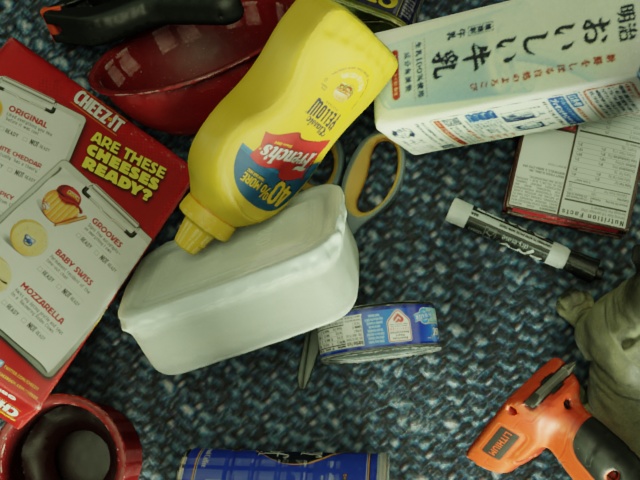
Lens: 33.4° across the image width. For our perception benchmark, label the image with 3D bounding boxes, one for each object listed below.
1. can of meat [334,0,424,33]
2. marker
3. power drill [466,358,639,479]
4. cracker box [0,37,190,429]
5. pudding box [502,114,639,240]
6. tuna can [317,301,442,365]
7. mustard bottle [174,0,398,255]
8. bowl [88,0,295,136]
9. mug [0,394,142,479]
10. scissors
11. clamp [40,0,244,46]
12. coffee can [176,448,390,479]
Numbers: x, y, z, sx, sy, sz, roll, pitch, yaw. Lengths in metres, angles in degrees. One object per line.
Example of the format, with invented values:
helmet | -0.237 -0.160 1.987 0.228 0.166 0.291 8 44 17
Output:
can of meat | 0.035 -0.203 0.806 0.102 0.057 0.084 21 81 7
marker | 0.151 0.001 0.785 0.121 0.020 0.020 24 84 8
power drill | 0.186 0.179 0.695 0.188 0.185 0.057 42 55 17
cracker box | -0.208 -0.007 0.726 0.164 0.072 0.213 36 56 -11
pudding box | 0.190 -0.064 0.782 0.090 0.039 0.113 13 85 7
tuna can | 0.041 0.066 0.751 0.086 0.086 0.034 -7 79 3
mustard bottle | -0.034 -0.069 0.718 0.058 0.096 0.192 42 96 32
bowl | -0.084 -0.122 0.777 0.162 0.162 0.055 -18 119 2
mug | -0.179 0.167 0.755 0.093 0.081 0.117 24 84 7
scissors | -0.005 0.001 0.800 0.096 0.016 0.202 28 85 10
clamp | -0.126 -0.176 0.797 0.171 0.120 0.039 -18 119 5
coffee can | -0.023 0.195 0.728 0.140 0.103 0.103 1 82 5
